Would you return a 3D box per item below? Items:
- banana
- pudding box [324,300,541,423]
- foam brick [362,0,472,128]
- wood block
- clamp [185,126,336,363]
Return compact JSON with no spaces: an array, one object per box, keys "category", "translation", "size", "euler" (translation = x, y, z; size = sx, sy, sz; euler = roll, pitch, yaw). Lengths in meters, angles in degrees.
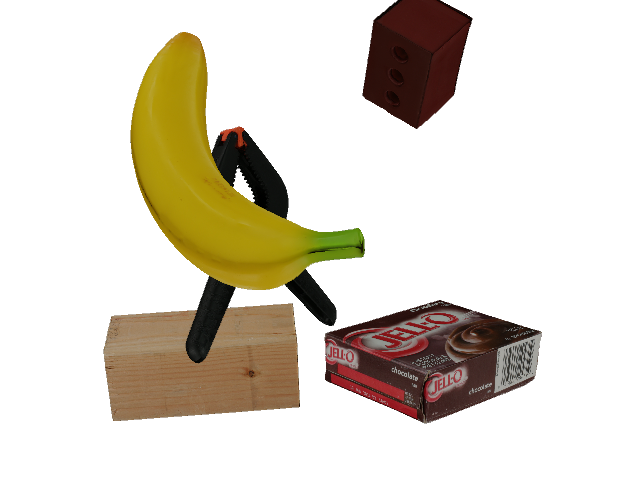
[{"category":"banana","translation":[-0.053,-0.035,0.502],"size":[0.069,0.037,0.198],"euler":[-23,46,-16]},{"category":"pudding box","translation":[0.072,0.075,0.687],"size":[0.113,0.039,0.090],"euler":[-10,18,-41]},{"category":"foam brick","translation":[0.068,-0.131,0.769],"size":[0.053,0.051,0.078],"euler":[33,-33,19]},{"category":"wood block","translation":[-0.129,0.135,1.189],"size":[0.206,0.091,0.090],"euler":[-3,24,-3]},{"category":"clamp","translation":[-0.058,0.000,0.992],"size":[0.164,0.210,0.036],"euler":[-4,0,-38]}]
